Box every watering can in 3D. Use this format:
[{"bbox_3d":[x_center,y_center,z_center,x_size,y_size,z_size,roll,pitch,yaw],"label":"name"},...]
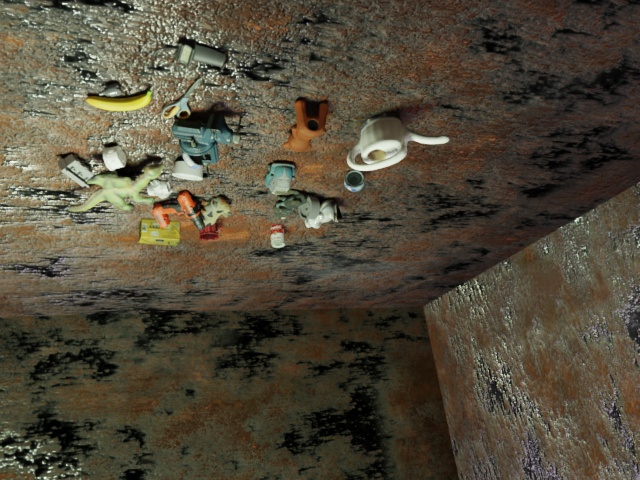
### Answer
[{"bbox_3d":[0.253,-0.340,1.738,0.346,0.230,0.102,-16,-43,18],"label":"watering can"}]

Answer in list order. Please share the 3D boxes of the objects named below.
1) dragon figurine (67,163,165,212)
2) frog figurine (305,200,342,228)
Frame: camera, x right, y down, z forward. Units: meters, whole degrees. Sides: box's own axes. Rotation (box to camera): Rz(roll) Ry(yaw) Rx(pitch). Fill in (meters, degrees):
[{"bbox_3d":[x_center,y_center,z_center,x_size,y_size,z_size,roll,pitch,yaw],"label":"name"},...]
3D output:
[{"bbox_3d":[-0.750,-0.191,1.849,0.411,0.124,0.239,-17,-18,-5],"label":"dragon figurine"},{"bbox_3d":[0.007,-0.117,2.320,0.159,0.120,0.140,-6,26,15],"label":"frog figurine"}]
